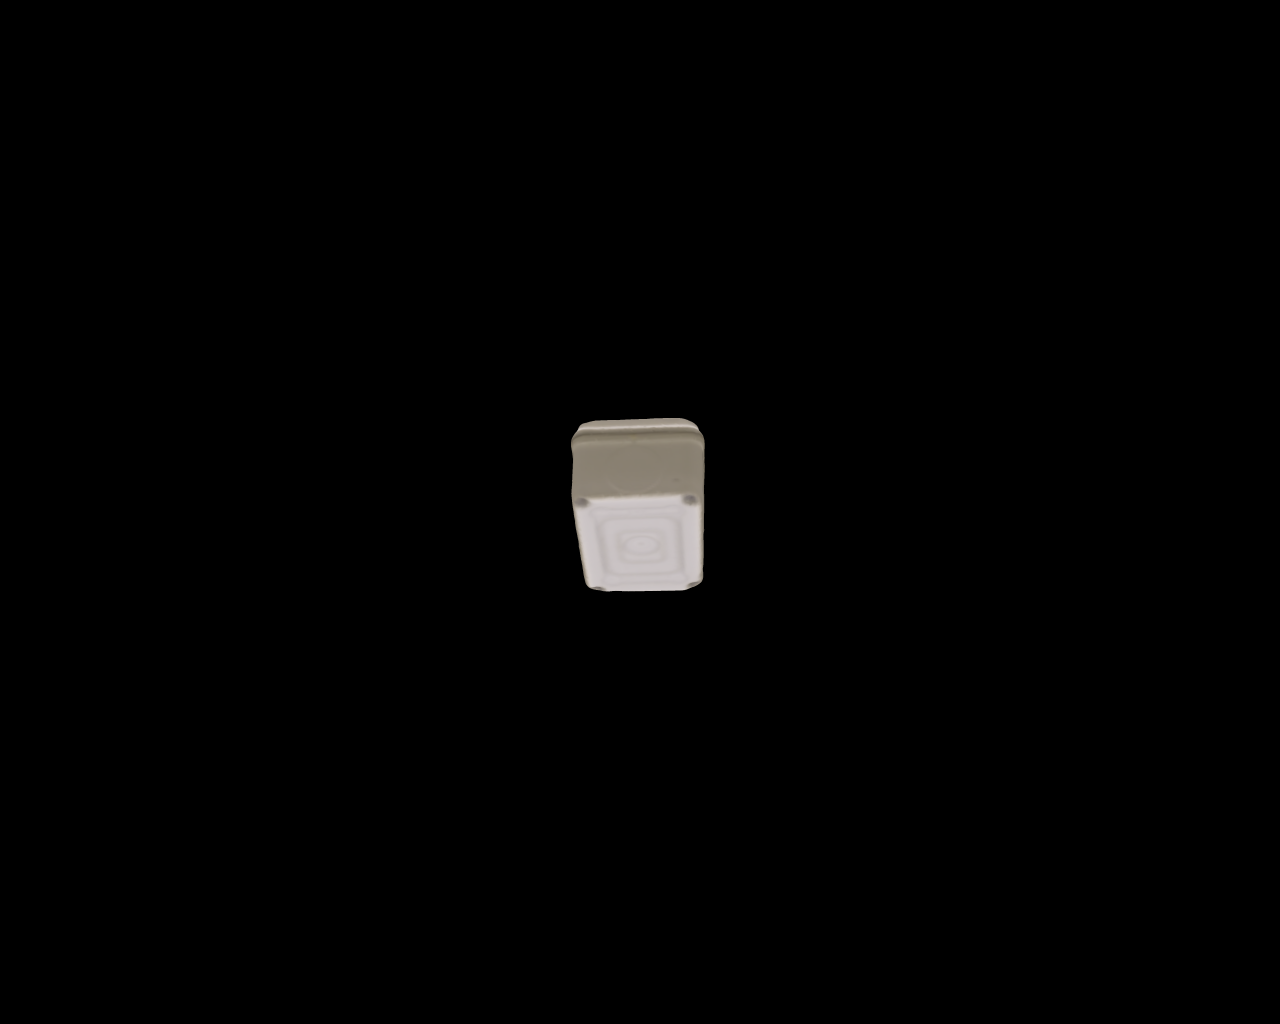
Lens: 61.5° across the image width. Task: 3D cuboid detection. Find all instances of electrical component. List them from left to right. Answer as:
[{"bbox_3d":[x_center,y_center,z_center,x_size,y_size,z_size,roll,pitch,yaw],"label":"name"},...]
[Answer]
[{"bbox_3d":[0.001,-0.003,0.650,0.078,0.057,0.113,-1,-34,2],"label":"electrical component"}]
